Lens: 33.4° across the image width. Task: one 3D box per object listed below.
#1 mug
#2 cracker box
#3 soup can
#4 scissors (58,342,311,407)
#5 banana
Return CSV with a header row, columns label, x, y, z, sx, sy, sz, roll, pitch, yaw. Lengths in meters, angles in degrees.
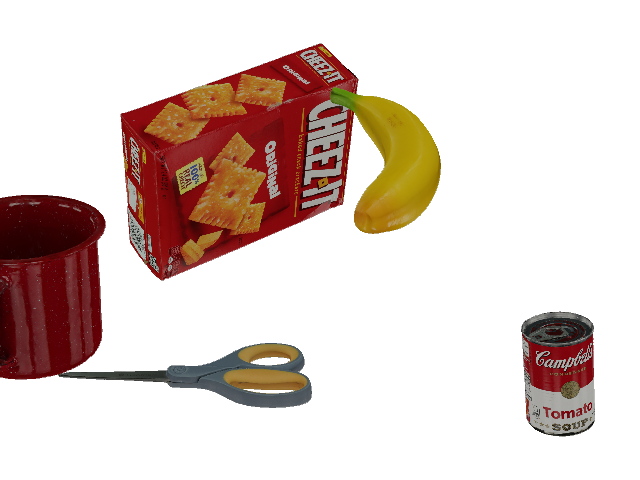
label,x,y,z,sx,sy,sz,roll,pitch,yaw
mug,-0.173,0.033,0.618,0.093,0.081,0.117,4,26,5
cracker box,-0.073,-0.071,0.993,0.213,0.164,0.072,-23,53,-26
soup can,0.231,0.129,1.036,0.068,0.102,0.068,-6,21,2
scissors,-0.100,0.102,0.868,0.202,0.016,0.096,7,22,15
banana,0.047,-0.053,0.719,0.069,0.037,0.198,-1,29,-4
